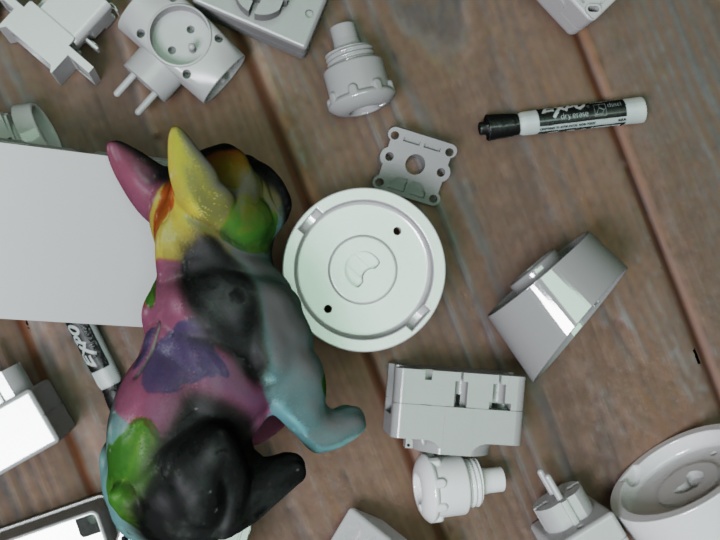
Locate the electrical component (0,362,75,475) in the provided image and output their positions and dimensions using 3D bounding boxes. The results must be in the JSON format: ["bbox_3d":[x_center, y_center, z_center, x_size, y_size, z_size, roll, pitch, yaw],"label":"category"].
[{"bbox_3d":[-0.232,0.086,0.708,0.047,0.066,0.076,-30,93,-5],"label":"electrical component"}]

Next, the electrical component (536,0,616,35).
[{"bbox_3d":[0.165,-0.220,0.749,0.096,0.061,0.061,-44,94,-4],"label":"electrical component"}]

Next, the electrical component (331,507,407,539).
[{"bbox_3d":[0.029,0.211,0.735,0.076,0.083,0.047,34,86,-43],"label":"electrical component"}]

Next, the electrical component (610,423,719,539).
[{"bbox_3d":[0.234,0.161,0.736,0.108,0.108,0.060,-34,99,-5],"label":"electrical component"}]

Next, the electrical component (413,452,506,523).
[{"bbox_3d":[0.070,0.149,0.749,0.062,0.048,0.048,-4,90,-12],"label":"electrical component"}]

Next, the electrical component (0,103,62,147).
[{"bbox_3d":[-0.234,-0.081,0.718,0.055,0.048,0.066,-26,93,2],"label":"electrical component"}]

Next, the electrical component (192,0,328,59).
[{"bbox_3d":[-0.065,-0.185,0.719,0.083,0.076,0.047,22,88,-5],"label":"electrical component"}]

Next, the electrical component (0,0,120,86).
[{"bbox_3d":[-0.201,-0.166,0.723,0.081,0.042,0.063,41,85,-5],"label":"electrical component"}]

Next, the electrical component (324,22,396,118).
[{"bbox_3d":[-0.005,-0.139,0.742,0.048,0.048,0.062,-14,85,-5],"label":"electrical component"}]

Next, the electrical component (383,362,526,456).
[{"bbox_3d":[0.064,0.097,0.745,0.089,0.050,0.055,5,89,-6],"label":"electrical component"}]

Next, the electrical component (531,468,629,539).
[{"bbox_3d":[0.145,0.172,0.745,0.047,0.066,0.076,-30,93,-5],"label":"electrical component"}]

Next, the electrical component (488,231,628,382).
[{"bbox_3d":[0.137,0.023,0.731,0.099,0.099,0.064,-40,87,-4],"label":"electrical component"}]

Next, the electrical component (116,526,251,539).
[{"bbox_3d":[-0.120,0.159,0.721,0.096,0.061,0.061,17,86,-6],"label":"electrical component"}]

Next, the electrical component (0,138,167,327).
[{"bbox_3d":[-0.178,-0.024,0.688,0.186,0.060,0.105,5,98,-25],"label":"electrical component"}]

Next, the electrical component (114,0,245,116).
[{"bbox_3d":[-0.133,-0.141,0.728,0.077,0.044,0.079,41,87,-4],"label":"electrical component"}]

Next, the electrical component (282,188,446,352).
[{"bbox_3d":[0.000,0.000,0.733,0.108,0.060,0.108,0,90,-6],"label":"electrical component"}]

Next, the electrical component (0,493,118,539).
[{"bbox_3d":[-0.205,0.220,0.715,0.109,0.056,0.108,-18,92,-5],"label":"electrical component"}]
